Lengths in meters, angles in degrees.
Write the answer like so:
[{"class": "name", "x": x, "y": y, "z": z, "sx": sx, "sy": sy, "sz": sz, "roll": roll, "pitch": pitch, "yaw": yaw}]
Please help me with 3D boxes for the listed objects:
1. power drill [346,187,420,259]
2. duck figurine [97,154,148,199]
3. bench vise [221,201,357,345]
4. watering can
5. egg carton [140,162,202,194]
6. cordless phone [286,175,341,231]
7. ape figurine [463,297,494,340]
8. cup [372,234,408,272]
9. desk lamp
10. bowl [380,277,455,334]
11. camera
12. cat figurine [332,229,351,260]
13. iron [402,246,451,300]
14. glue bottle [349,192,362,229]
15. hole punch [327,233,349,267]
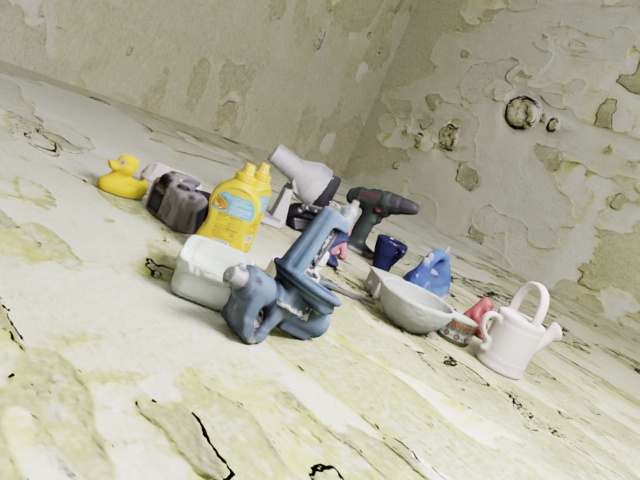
[{"class": "power drill", "x": 0.163, "y": -0.055, "z": 1.708, "sx": 0.228, "sy": 0.208, "sz": 0.076, "roll": 29, "pitch": 12, "yaw": 27}, {"class": "duck figurine", "x": -0.417, "y": -0.140, "z": 1.236, "sx": 0.105, "sy": 0.086, "sz": 0.077, "roll": 15, "pitch": 14, "yaw": -37}, {"class": "bench vise", "x": -0.029, "y": 0.046, "z": 0.813, "sx": 0.121, "sy": 0.220, "sz": 0.208, "roll": 29, "pitch": 12, "yaw": 25}, {"class": "watering can", "x": 0.410, "y": 0.177, "z": 1.169, "sx": 0.173, "sy": 0.194, "sz": 0.100, "roll": 15, "pitch": 14, "yaw": -38}, {"class": "egg carton", "x": -0.353, "y": -0.131, "z": 1.365, "sx": 0.151, "sy": 0.069, "sz": 0.107, "roll": 20, "pitch": 12, "yaw": -18}, {"class": "cordless phone", "x": -0.022, "y": -0.115, "z": 1.674, "sx": 0.148, "sy": 0.185, "sz": 0.093, "roll": 12, "pitch": 16, "yaw": -45}, {"class": "ape figurine", "x": 0.381, "y": 0.180, "z": 1.362, "sx": 0.076, "sy": 0.092, "sz": 0.078, "roll": 29, "pitch": 12, "yaw": 27}, {"class": "cup", "x": 0.192, "y": 0.047, "z": 1.590, "sx": 0.092, "sy": 0.095, "sz": 0.117, "roll": 18, "pitch": 13, "yaw": -28}, {"class": "desk lamp", "x": -0.093, "y": -0.141, "z": 1.573, "sx": 0.204, "sy": 0.213, "sz": 0.117, "roll": 20, "pitch": 11, "yaw": -16}, {"class": "bowl", "x": 0.188, "y": 0.144, "z": 1.178, "sx": 0.167, "sy": 0.075, "sz": 0.167, "roll": 23, "pitch": 11, "yaw": -4}, {"class": "camera", "x": -0.274, "y": -0.081, "z": 1.215, "sx": 0.137, "sy": 0.101, "sz": 0.142, "roll": 11, "pitch": 17, "yaw": -48}, {"class": "cat figurine", "x": 0.042, "y": -0.025, "z": 1.559, "sx": 0.067, "sy": 0.118, "sz": 0.127, "roll": 16, "pitch": 14, "yaw": -36}, {"class": "iron", "x": 0.279, "y": 0.083, "z": 1.477, "sx": 0.118, "sy": 0.141, "sz": 0.259, "roll": 28, "pitch": 12, "yaw": 21}, {"class": "glue bottle", "x": 0.083, "y": -0.061, "z": 1.664, "sx": 0.037, "sy": 0.173, "sz": 0.078, "roll": 23, "pitch": 11, "yaw": -1}, {"class": "hole punch", "x": 0.013, "y": 0.005, "z": 1.426, "sx": 0.101, "sy": 0.091, "sz": 0.108, "roll": 22, "pitch": 11, "yaw": -10}]
